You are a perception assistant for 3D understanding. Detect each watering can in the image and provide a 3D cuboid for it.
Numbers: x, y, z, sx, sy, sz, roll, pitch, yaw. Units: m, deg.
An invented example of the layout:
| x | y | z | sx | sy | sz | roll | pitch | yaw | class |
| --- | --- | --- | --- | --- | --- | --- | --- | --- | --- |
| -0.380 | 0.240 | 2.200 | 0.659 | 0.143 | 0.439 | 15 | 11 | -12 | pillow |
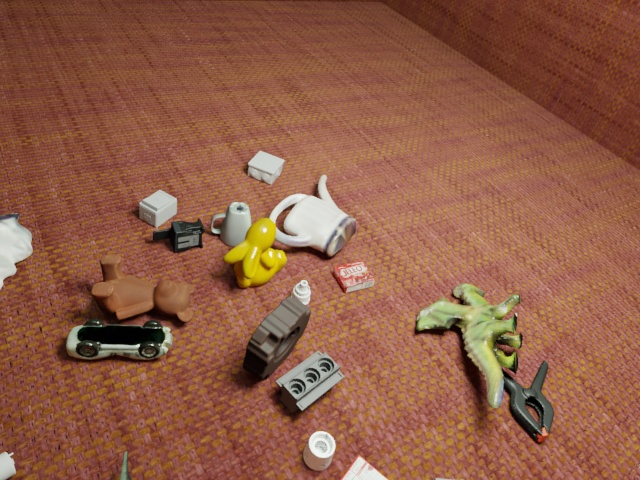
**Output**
| x | y | z | sx | sy | sz | roll | pitch | yaw | class |
| --- | --- | --- | --- | --- | --- | --- | --- | --- | --- |
| 0.004 | -0.073 | 1.449 | 0.225 | 0.101 | 0.354 | 29 | 42 | 14 | watering can |

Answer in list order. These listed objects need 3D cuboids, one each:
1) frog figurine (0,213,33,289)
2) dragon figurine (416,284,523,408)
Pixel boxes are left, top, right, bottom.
| x | y | z | sx | sy | sz | roll | pitch | yaw | class |
| --- | --- | --- | --- | --- | --- | --- | --- | --- | --- |
| -0.713 | 0.033 | 1.141 | 0.138 | 0.121 | 0.160 | -8 | 81 | -37 | frog figurine |
| 0.347 | 0.219 | 1.225 | 0.243 | 0.120 | 0.417 | 5 | 28 | 29 | dragon figurine |
